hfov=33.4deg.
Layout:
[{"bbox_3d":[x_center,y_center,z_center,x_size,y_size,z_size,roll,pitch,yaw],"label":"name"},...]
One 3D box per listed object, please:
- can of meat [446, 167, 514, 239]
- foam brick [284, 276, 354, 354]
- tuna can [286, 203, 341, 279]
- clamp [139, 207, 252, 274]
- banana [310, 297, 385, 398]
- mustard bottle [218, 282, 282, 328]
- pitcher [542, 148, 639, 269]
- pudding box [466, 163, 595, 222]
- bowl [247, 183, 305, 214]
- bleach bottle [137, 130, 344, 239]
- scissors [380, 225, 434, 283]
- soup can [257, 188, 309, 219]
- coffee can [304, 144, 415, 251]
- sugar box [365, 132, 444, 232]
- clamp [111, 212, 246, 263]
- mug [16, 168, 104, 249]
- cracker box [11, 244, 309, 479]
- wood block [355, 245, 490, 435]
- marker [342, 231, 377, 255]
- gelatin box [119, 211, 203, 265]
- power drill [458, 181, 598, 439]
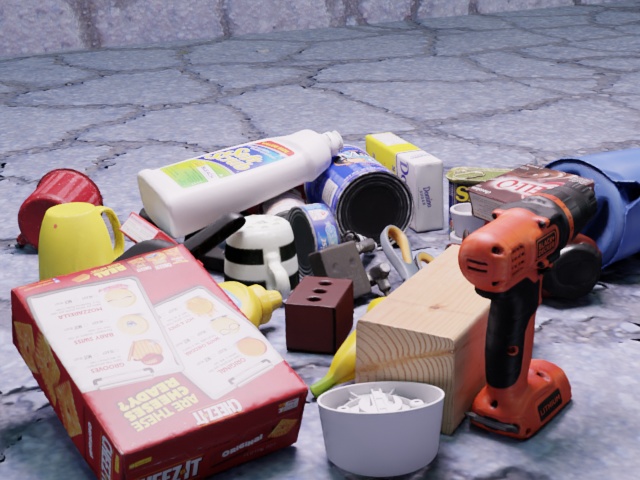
[{"bbox_3d":[0.208,-0.042,1.318,0.102,0.084,0.057,4,20,19],"label":"can of meat"},{"bbox_3d":[0.000,0.073,1.056,0.053,0.051,0.078,3,19,14],"label":"foam brick"},{"bbox_3d":[-0.008,0.001,1.215,0.033,0.086,0.086,-9,20,-23],"label":"tuna can"},{"bbox_3d":[-0.123,-0.025,1.317,0.164,0.036,0.210,-30,35,-11],"label":"clamp"},{"bbox_3d":[0.048,0.087,1.010,0.070,0.037,0.197,-20,9,25],"label":"banana"},{"bbox_3d":[-0.118,0.081,1.036,0.191,0.058,0.096,-16,25,-35],"label":"mustard bottle"},{"bbox_3d":[0.361,-0.045,1.269,0.242,0.145,0.149,-14,34,-40],"label":"pitcher"},{"bbox_3d":[0.228,-0.045,1.156,0.089,0.039,0.114,-21,21,-23],"label":"pudding box"},{"bbox_3d":[-0.076,-0.068,1.471,0.162,0.055,0.162,-2,19,1],"label":"bowl"},{"bbox_3d":[-0.088,-0.083,1.304,0.250,0.068,0.103,-23,36,-23],"label":"bleach bottle"},{"bbox_3d":[0.111,0.057,1.129,0.096,0.016,0.202,25,29,-30],"label":"scissors"},{"bbox_3d":[-0.040,-0.020,1.308,0.068,0.068,0.102,-4,20,-5],"label":"soup can"},{"bbox_3d":[0.047,-0.056,1.349,0.102,0.103,0.140,-7,20,-15],"label":"coffee can"},{"bbox_3d":[0.110,-0.080,1.428,0.048,0.093,0.176,-8,19,-15],"label":"sugar box"},{"bbox_3d":[-0.154,0.043,1.142,0.172,0.039,0.120,-15,59,16],"label":"clamp"},{"bbox_3d":[-0.342,-0.029,1.359,0.117,0.093,0.081,-29,17,19],"label":"mug"},{"bbox_3d":[-0.137,0.103,0.875,0.163,0.072,0.214,-16,42,-32],"label":"cracker box"},{"bbox_3d":[0.118,0.082,0.961,0.091,0.090,0.205,10,22,28],"label":"wood block"},{"bbox_3d":[0.046,0.004,1.232,0.020,0.020,0.121,3,-4,14],"label":"marker"},{"bbox_3d":[-0.186,0.008,1.239,0.030,0.073,0.089,-53,35,-7],"label":"gelatin box"},{"bbox_3d":[0.175,0.054,0.884,0.057,0.188,0.184,12,25,39],"label":"power drill"}]
